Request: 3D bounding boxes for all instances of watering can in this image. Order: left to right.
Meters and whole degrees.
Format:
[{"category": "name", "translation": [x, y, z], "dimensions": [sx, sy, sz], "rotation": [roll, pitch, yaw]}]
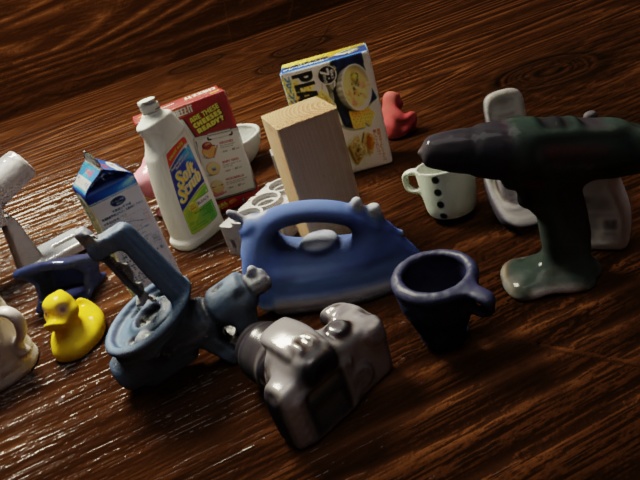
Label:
[{"category": "watering can", "translation": [-0.479, 0.108, 0.765], "dimensions": [0.173, 0.194, 0.100], "rotation": [-19, 30, -3]}]

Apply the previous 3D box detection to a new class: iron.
[{"category": "iron", "translation": [0.007, 0.003, 0.743], "dimensions": [0.258, 0.142, 0.118], "rotation": [-10, 30, 13]}]

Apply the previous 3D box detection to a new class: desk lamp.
[{"category": "desk lamp", "translation": [-0.560, -0.038, 1.036], "dimensions": [0.204, 0.214, 0.117], "rotation": [-37, 35, -31]}]

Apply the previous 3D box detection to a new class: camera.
[{"category": "camera", "translation": [-0.020, 0.117, 0.603], "dimensions": [0.143, 0.101, 0.136], "rotation": [-35, 34, -29]}]

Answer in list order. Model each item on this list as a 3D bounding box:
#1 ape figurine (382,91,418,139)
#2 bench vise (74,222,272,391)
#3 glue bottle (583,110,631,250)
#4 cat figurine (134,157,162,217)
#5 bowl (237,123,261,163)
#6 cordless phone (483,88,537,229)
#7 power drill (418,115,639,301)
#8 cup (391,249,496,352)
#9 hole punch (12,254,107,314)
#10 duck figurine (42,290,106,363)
[{"category": "ape figurine", "translation": [0.152, -0.257, 1.158], "dimensions": [0.076, 0.092, 0.077], "rotation": [-29, 32, -20]}, {"category": "bench vise", "translation": [-0.173, 0.055, 0.667], "dimensions": [0.208, 0.220, 0.121], "rotation": [-29, 31, -19]}, {"category": "glue bottle", "translation": [0.319, -0.069, 0.668], "dimensions": [0.077, 0.173, 0.037], "rotation": [4, 36, 32]}, {"category": "cat figurine", "translation": [-0.308, -0.113, 1.128], "dimensions": [0.127, 0.118, 0.067], "rotation": [-16, 30, 3]}, {"category": "bowl", "translation": [-0.199, -0.188, 1.243], "dimensions": [0.167, 0.075, 0.167], "rotation": [-13, 30, 8]}, {"category": "cordless phone", "translation": [0.287, -0.117, 0.755], "dimensions": [0.147, 0.185, 0.094], "rotation": [-18, 29, -2]}, {"category": "power drill", "translation": [0.236, -0.040, 0.626], "dimensions": [0.229, 0.209, 0.075], "rotation": [-12, 30, 8]}, {"category": "cup", "translation": [0.137, 0.073, 0.602], "dimensions": [0.092, 0.095, 0.117], "rotation": [-35, 34, -28]}, {"category": "hole punch", "translation": [-0.422, 0.055, 0.931], "dimensions": [0.108, 0.091, 0.101], "rotation": [-12, 30, 10]}, {"category": "duck figurine", "translation": [-0.355, 0.109, 0.809], "dimensions": [0.077, 0.086, 0.104], "rotation": [-13, 30, 7]}]
